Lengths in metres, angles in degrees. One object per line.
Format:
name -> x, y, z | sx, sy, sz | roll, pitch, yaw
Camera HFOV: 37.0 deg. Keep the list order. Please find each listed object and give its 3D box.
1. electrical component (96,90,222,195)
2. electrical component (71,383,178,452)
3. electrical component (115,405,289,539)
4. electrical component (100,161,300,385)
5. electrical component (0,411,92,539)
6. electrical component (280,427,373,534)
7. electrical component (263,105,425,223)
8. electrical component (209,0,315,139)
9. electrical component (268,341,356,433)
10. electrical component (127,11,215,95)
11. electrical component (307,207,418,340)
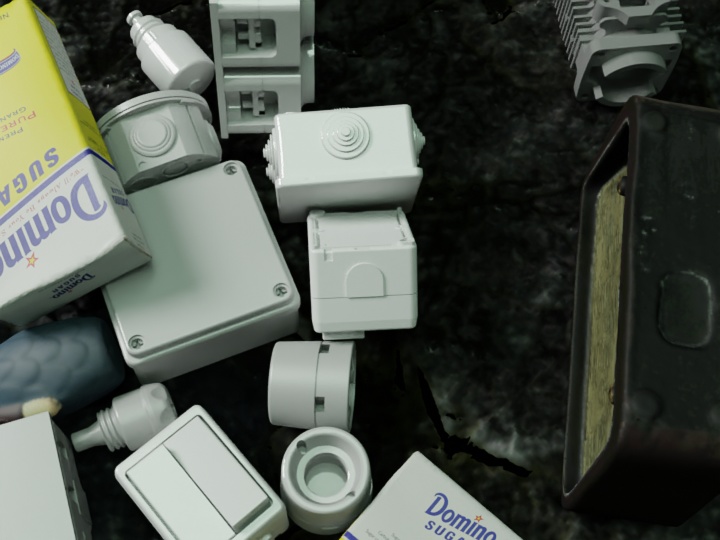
electrical component -> -0.129, -0.075, 0.692 | 0.080, 0.080, 0.051 | -20, 72, -10
electrical component -> -0.141, 0.092, 0.639 | 0.061, 0.035, 0.035 | -21, 68, -8
electrical component -> -0.084, 0.133, 0.607 | 0.062, 0.061, 0.096 | -38, 72, -17
electrical component -> -0.105, 0.001, 0.669 | 0.109, 0.056, 0.108 | -20, 67, -10
electrical component -> -0.231, 0.149, 0.596 | 0.150, 0.061, 0.089 | -16, 67, -8
electrical component -> -0.020, 0.121, 0.622 | 0.055, 0.047, 0.055 | 0, 66, -1
electrical component -> -0.010, -0.066, 0.681 | 0.100, 0.099, 0.048 | -5, 79, -3
electrical component -> -0.062, -0.190, 0.708 | 0.060, 0.105, 0.186 | -1, 51, -4
electrical component -> -0.028, 0.069, 0.642 | 0.047, 0.055, 0.055 | 3, 65, 4
electrical component -> -0.135, -0.151, 0.747 | 0.040, 0.040, 0.078 | -36, 71, -16
electrical component -> 0.000, 0.000, 0.661 | 0.062, 0.096, 0.061 | -3, 108, -3
